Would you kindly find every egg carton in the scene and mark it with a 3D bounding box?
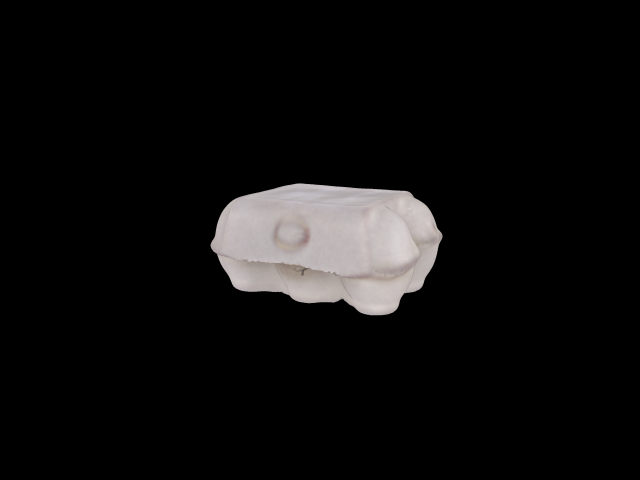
[{"bbox_3d":[0.004,0.001,0.400,0.149,0.069,0.107,7,15,27],"label":"egg carton"}]
